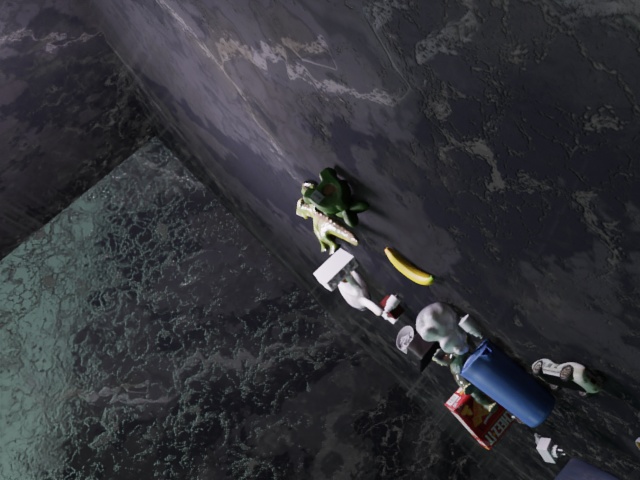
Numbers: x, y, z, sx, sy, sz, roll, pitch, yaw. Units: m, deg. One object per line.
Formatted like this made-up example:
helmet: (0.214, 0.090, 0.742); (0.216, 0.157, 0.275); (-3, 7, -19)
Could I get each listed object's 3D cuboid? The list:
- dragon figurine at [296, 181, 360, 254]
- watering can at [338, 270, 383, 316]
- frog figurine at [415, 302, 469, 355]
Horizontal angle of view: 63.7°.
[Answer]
dragon figurine: (0.005, -0.086, 1.708); (0.123, 0.241, 0.409); (-36, 9, -15)
watering can: (0.156, 0.219, 2.097); (0.104, 0.354, 0.220); (-36, -37, -6)
frog figurine: (0.361, 0.263, 1.505); (0.138, 0.120, 0.162); (-9, 33, -15)
